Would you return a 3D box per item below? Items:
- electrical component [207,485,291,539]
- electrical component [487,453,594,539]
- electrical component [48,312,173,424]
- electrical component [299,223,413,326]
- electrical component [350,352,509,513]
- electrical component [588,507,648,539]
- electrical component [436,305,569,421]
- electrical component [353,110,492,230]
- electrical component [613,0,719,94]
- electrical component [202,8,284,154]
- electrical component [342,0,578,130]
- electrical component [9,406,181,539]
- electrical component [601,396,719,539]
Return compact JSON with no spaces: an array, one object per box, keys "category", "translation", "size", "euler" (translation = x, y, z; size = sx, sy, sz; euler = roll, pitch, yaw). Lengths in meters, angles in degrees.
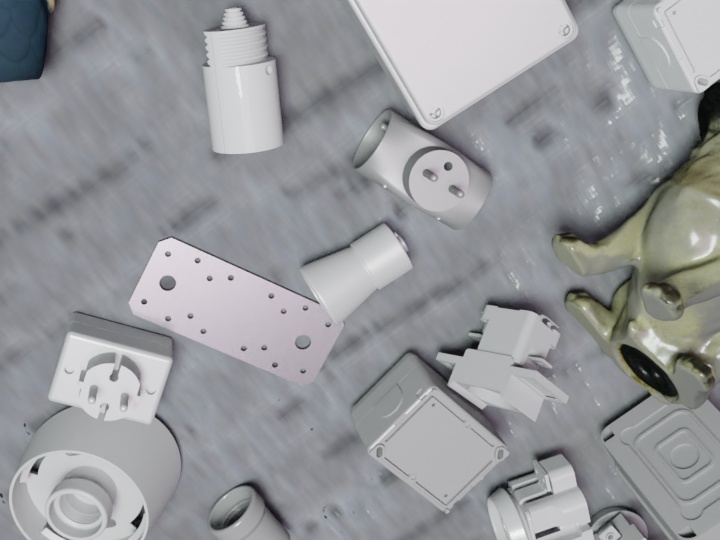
[{"category":"electrical component","translation":[-0.074,0.175,0.727],"size":[0.040,0.040,0.046],"euler":[-36,116,3]},{"category":"electrical component","translation":[0.125,0.174,0.753],"size":[0.057,0.058,0.078],"euler":[-18,110,-7]},{"category":"electrical component","translation":[-0.152,0.067,0.657],"size":[0.066,0.076,0.047],"euler":[17,104,-15]},{"category":"electrical component","translation":[0.000,0.000,0.683],"size":[0.065,0.044,0.044],"euler":[-33,110,-4]},{"category":"electrical component","translation":[0.049,0.110,0.719],"size":[0.061,0.061,0.096],"euler":[-45,117,6]},{"category":"electrical component","translation":[0.191,0.202,0.774],"size":[0.048,0.055,0.066],"euler":[-41,110,4]},{"category":"electrical component","translation":[0.096,0.058,0.702],"size":[0.042,0.081,0.063],"euler":[36,70,-42]},{"category":"electrical component","translation":[0.043,-0.057,0.651],"size":[0.077,0.079,0.043],"euler":[30,97,-18]},{"category":"electrical component","translation":[0.214,-0.161,0.662],"size":[0.096,0.061,0.061],"euler":[-37,111,-6]},{"category":"electrical component","translation":[-0.070,-0.113,0.632],"size":[0.043,0.043,0.081],"euler":[-7,109,-8]},{"category":"electrical component","translation":[0.054,-0.158,0.633],"size":[0.109,0.056,0.108],"euler":[-33,110,1]},{"category":"electrical component","translation":[-0.172,0.139,0.694],"size":[0.099,0.064,0.099],"euler":[2,115,5]},{"category":"electrical component","translation":[0.227,0.140,0.727],"size":[0.078,0.113,0.057],"euler":[-35,128,2]}]
